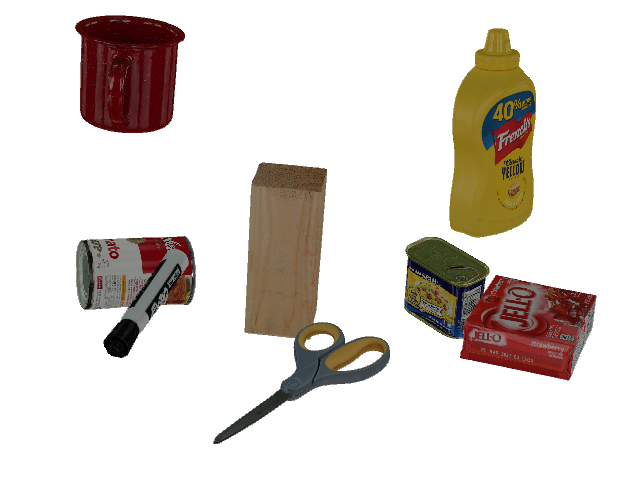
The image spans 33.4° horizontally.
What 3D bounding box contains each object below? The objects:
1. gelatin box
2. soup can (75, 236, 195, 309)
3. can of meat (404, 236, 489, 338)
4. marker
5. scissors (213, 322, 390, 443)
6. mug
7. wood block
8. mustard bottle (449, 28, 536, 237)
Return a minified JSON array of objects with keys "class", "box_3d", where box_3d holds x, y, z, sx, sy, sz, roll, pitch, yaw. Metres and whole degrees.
[{"class":"gelatin box","box_3d":[0.142,0.057,0.722,0.073,0.030,0.089,11,23,21]},{"class":"soup can","box_3d":[-0.179,0.031,1.026,0.102,0.068,0.069,-2,1,-24]},{"class":"can of meat","box_3d":[0.146,0.057,1.256,0.057,0.084,0.102,-23,40,-34]},{"class":"marker","box_3d":[-0.124,0.044,0.764,0.020,0.020,0.121,0,30,17]},{"class":"scissors","box_3d":[-0.030,0.118,0.937,0.201,0.016,0.096,-18,33,-31]},{"class":"mug","box_3d":[-0.167,-0.139,0.919,0.093,0.081,0.117,5,26,-6]},{"class":"wood block","box_3d":[-0.046,0.013,1.385,0.090,0.206,0.090,6,24,2]},{"class":"mustard bottle","box_3d":[0.166,-0.105,1.016,0.096,0.192,0.058,-20,28,-36]}]
